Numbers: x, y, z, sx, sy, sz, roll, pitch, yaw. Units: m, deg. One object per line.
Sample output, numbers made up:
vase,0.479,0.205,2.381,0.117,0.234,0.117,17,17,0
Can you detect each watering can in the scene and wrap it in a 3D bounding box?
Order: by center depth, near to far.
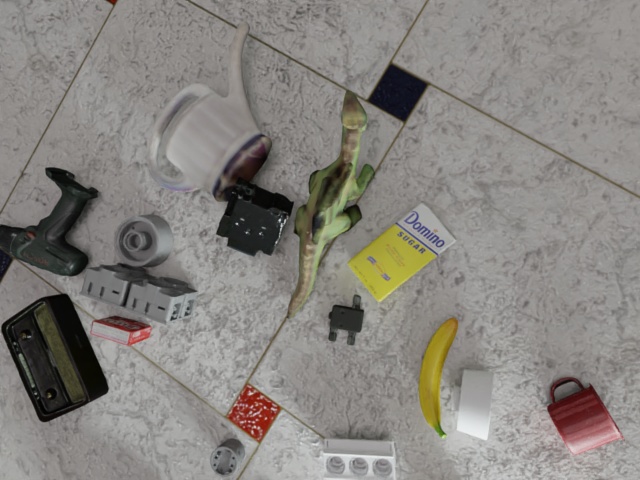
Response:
watering can,-0.182,-0.221,0.969,0.225,0.104,0.346,40,97,9

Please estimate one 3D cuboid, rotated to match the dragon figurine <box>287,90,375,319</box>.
dragon figurine,0.003,-0.043,0.859,0.122,0.242,0.410,17,90,7
